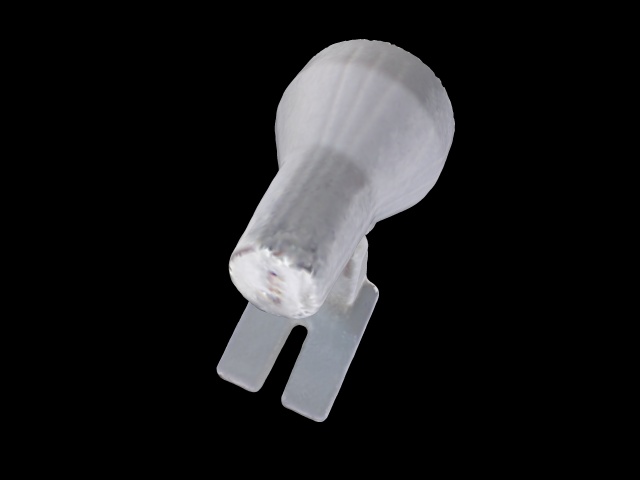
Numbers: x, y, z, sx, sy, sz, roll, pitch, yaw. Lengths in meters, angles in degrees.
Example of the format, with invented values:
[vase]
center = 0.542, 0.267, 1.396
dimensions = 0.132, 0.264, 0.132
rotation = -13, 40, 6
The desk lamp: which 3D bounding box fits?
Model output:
[desk lamp]
center = 0.004, 0.001, 0.400
dimensions = 0.117, 0.213, 0.203
rotation = 20, 66, 10
